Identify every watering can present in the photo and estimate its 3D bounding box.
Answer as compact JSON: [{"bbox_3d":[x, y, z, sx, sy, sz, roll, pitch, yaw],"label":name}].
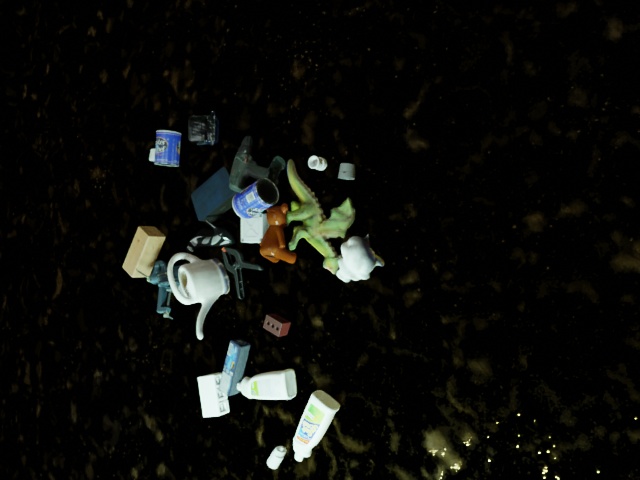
[{"bbox_3d":[-0.438,0.192,1.936,0.102,0.226,0.352,-47,64,44],"label":"watering can"}]

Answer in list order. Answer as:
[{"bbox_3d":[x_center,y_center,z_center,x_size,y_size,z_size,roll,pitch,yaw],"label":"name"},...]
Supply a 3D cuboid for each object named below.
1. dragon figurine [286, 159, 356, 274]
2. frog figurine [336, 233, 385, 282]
[{"bbox_3d":[0.005,-0.088,1.748,0.242,0.122,0.412,-5,86,16],"label":"dragon figurine"},{"bbox_3d":[0.109,0.067,1.640,0.158,0.123,0.137,-33,90,16],"label":"frog figurine"}]
